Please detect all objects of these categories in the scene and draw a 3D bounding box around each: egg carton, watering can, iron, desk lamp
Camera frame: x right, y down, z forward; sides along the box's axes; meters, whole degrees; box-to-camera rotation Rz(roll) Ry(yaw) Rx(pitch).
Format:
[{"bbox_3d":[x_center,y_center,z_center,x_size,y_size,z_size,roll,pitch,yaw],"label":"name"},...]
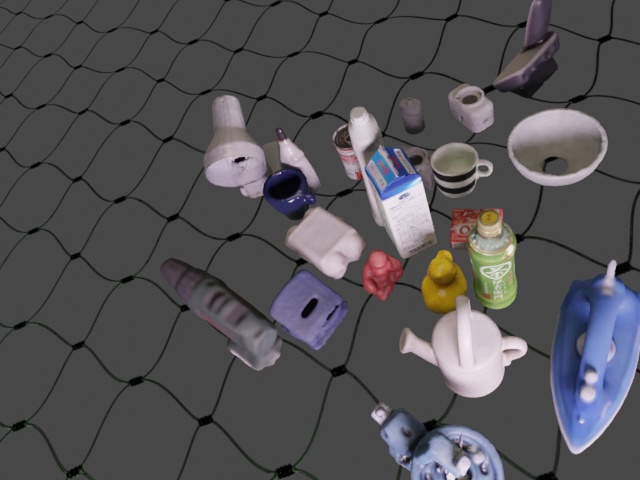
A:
[{"bbox_3d":[0.010,0.004,1.086,0.149,0.070,0.107,34,73,34],"label":"egg carton"},{"bbox_3d":[0.206,0.154,0.837,0.173,0.194,0.100,-22,53,5],"label":"watering can"},{"bbox_3d":[0.386,0.158,0.804,0.118,0.142,0.258,10,62,25],"label":"iron"},{"bbox_3d":[-0.160,-0.178,1.178,0.118,0.214,0.203,-15,54,10],"label":"desk lamp"}]

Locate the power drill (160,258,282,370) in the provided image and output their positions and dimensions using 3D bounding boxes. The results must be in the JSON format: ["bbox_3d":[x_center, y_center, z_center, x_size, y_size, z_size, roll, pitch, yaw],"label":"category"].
[{"bbox_3d":[-0.152,0.134,0.969,0.228,0.209,0.076,27,70,32],"label":"power drill"}]

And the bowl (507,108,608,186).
[{"bbox_3d":[0.429,-0.156,1.042,0.167,0.075,0.167,-9,55,14],"label":"bowl"}]

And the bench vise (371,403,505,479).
[{"bbox_3d":[0.142,0.289,0.752,0.206,0.220,0.121,13,63,27],"label":"bench vise"}]

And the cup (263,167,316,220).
[{"bbox_3d":[-0.047,-0.080,1.147,0.117,0.095,0.092,21,67,30],"label":"cup"}]

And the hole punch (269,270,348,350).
[{"bbox_3d":[-0.018,0.120,1.004,0.100,0.091,0.109,26,69,32],"label":"hole punch"}]

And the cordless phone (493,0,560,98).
[{"bbox_3d":[0.410,-0.392,1.138,0.093,0.185,0.148,30,71,33],"label":"cordless phone"}]

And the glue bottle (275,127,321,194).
[{"bbox_3d":[-0.054,-0.164,1.157,0.077,0.173,0.037,28,70,32],"label":"glue bottle"}]

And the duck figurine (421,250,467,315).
[{"bbox_3d":[0.205,0.067,0.964,0.077,0.086,0.104,4,59,22],"label":"duck figurine"}]

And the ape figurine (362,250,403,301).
[{"bbox_3d":[0.105,0.051,1.007,0.077,0.092,0.076,-21,53,5],"label":"ape figurine"}]
